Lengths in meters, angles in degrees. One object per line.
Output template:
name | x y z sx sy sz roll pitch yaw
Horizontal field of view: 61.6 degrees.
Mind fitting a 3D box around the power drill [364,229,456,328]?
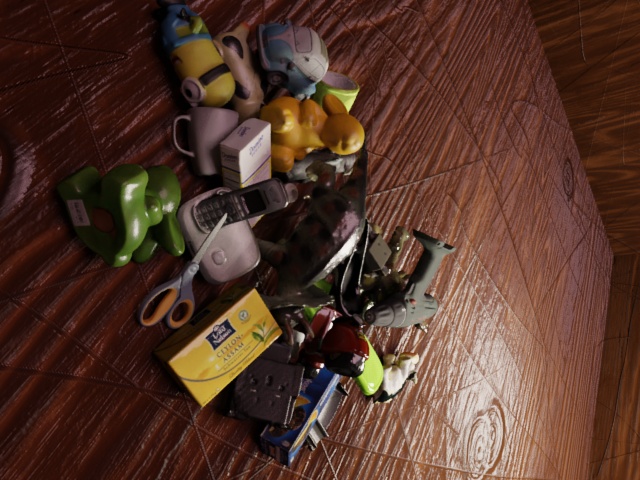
power drill | 0.194 0.086 1.109 0.232 0.086 0.207 14 94 -52

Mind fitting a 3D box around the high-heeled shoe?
high-heeled shoe | 0.073 0.078 1.010 0.086 0.145 0.248 -14 78 -50

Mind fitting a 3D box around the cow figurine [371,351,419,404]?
cow figurine | 0.173 0.311 1.223 0.167 0.068 0.098 -7 95 -47

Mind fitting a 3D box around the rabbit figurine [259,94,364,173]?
rabbit figurine | -0.002 -0.186 0.937 0.162 0.173 0.121 -49 143 -55

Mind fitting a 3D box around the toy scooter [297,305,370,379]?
toy scooter | 0.025 0.169 0.937 0.075 0.184 0.135 30 60 -24

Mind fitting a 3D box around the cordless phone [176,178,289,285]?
cordless phone | -0.117 -0.019 0.836 0.146 0.184 0.089 68 24 -15

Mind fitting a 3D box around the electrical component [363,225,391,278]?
electrical component | 0.102 0.028 1.086 0.102 0.045 0.078 51 42 -21

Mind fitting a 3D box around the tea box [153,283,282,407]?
tea box | -0.154 0.156 0.826 0.169 0.068 0.098 -42 117 -25

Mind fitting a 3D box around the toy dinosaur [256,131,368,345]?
toy dinosaur | 0.004 -0.005 0.926 0.404 0.192 0.131 -54 143 3

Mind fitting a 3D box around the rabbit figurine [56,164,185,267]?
rabbit figurine | -0.245 -0.045 0.754 0.170 0.121 0.159 -49 125 -59

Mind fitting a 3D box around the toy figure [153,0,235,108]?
toy figure | -0.200 -0.296 0.857 0.082 0.089 0.180 -169 -121 -87

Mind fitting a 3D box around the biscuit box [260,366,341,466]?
biscuit box | -0.030 0.299 0.972 0.203 0.059 0.062 -52 155 -41

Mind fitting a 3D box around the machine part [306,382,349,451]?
machine part | 0.004 0.330 1.043 0.139 0.039 0.084 -47 114 -41

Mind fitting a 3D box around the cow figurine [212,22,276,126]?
cow figurine | -0.135 -0.264 0.942 0.194 0.086 0.127 64 37 -24

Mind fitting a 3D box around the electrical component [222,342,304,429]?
electrical component | -0.092 0.237 0.892 0.115 0.058 0.134 16 68 -15

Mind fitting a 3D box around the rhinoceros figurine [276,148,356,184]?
rhinoceros figurine | -0.013 -0.153 1.047 0.190 0.112 0.073 -13 92 -42

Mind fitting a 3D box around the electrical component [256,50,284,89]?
electrical component | -0.065 -0.343 1.065 0.119 0.048 0.074 -18 98 -50

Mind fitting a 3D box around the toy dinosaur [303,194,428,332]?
toy dinosaur | 0.118 0.051 1.178 0.470 0.105 0.198 54 50 -23

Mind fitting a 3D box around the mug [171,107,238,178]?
mug | -0.185 -0.157 0.871 0.109 0.081 0.107 -2 93 -39

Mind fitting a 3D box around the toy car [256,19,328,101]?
toy car | -0.038 -0.322 0.957 0.161 0.103 0.109 25 55 -56
